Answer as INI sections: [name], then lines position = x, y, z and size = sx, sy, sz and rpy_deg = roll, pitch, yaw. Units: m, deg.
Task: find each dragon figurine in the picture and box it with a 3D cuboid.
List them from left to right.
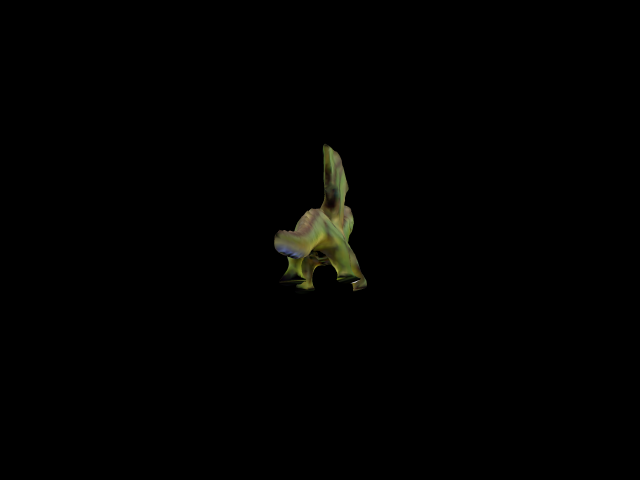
[dragon figurine]
position = 0.003, -0.043, 0.850
size = 0.122, 0.246, 0.404
rpy_deg = -4, -19, 11
